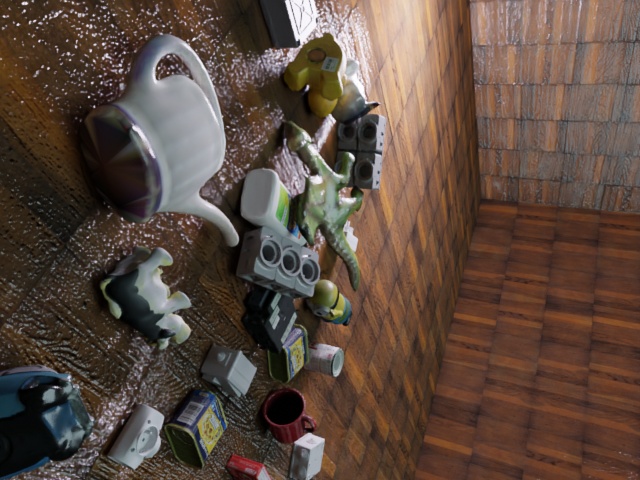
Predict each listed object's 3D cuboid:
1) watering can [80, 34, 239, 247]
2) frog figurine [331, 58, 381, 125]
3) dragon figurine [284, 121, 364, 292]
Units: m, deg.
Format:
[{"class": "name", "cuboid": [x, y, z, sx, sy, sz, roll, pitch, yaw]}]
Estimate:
[{"class": "watering can", "cuboid": [-0.196, -0.095, 0.709, 0.104, 0.340, 0.229, 7, 32, 26]}, {"class": "frog figurine", "cuboid": [0.055, -0.357, 1.209, 0.122, 0.158, 0.139, -33, 11, 16]}, {"class": "dragon figurine", "cuboid": [0.003, -0.055, 1.092, 0.121, 0.408, 0.245, -11, 7, 28]}]
